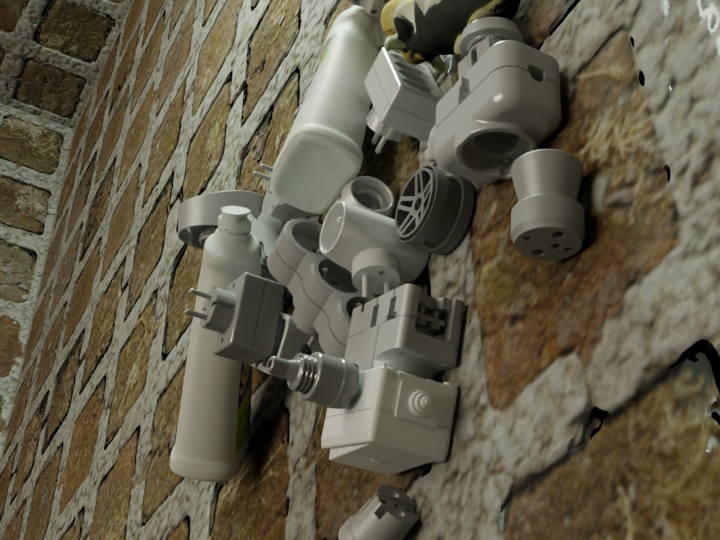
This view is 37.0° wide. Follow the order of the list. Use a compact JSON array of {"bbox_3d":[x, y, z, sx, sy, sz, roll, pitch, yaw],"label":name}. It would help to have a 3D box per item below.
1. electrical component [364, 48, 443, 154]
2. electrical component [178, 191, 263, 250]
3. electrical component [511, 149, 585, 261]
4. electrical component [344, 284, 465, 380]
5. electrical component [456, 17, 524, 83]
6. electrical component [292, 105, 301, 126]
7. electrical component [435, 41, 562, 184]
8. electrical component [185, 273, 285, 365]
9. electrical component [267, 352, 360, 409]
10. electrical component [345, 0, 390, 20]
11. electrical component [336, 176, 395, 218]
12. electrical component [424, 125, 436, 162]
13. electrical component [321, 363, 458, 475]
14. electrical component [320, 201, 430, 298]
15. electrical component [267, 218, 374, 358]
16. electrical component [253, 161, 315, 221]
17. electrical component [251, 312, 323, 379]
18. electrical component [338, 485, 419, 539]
[{"bbox_3d":[0.030,-0.136,0.930,0.075,0.047,0.083,-60,25,26],"label":"electrical component"},{"bbox_3d":[-0.166,-0.060,1.268,0.099,0.099,0.064,-31,51,58],"label":"electrical component"},{"bbox_3d":[0.115,-0.039,0.659,0.045,0.045,0.055,-40,38,52],"label":"electrical component"},{"bbox_3d":[0.030,0.052,0.778,0.089,0.050,0.055,-29,47,59],"label":"electrical component"},{"bbox_3d":[0.097,-0.151,0.789,0.066,0.048,0.055,-37,48,55],"label":"electrical component"},{"bbox_3d":[-0.041,-0.144,1.108,0.048,0.048,0.062,-61,30,24],"label":"electrical component"},{"bbox_3d":[0.094,-0.104,0.745,0.095,0.054,0.059,-42,36,50],"label":"electrical component"},{"bbox_3d":[-0.113,0.037,0.926,0.047,0.077,0.065,-30,46,58],"label":"electrical component"},{"bbox_3d":[-0.033,0.071,0.726,0.035,0.061,0.035,-49,31,44],"label":"electrical component"},{"bbox_3d":[0.016,-0.269,1.039,0.063,0.081,0.042,48,120,39],"label":"electrical component"},{"bbox_3d":[0.001,-0.048,0.933,0.055,0.048,0.066,121,156,-45],"label":"electrical component"},{"bbox_3d":[0.068,-0.098,0.828,0.061,0.035,0.035,-29,47,63],"label":"electrical component"},{"bbox_3d":[0.022,0.105,0.741,0.096,0.062,0.061,-25,50,61],"label":"electrical component"},{"bbox_3d":[0.012,-0.008,0.832,0.044,0.077,0.079,-49,31,43],"label":"electrical component"},{"bbox_3d":[-0.031,0.030,0.882,0.138,0.052,0.073,54,130,29],"label":"electrical component"},{"bbox_3d":[-0.072,-0.090,1.097,0.138,0.074,0.052,-35,42,56],"label":"electrical component"},{"bbox_3d":[-0.058,0.070,0.958,0.095,0.059,0.053,9,81,68],"label":"electrical component"},{"bbox_3d":[0.014,0.175,0.736,0.046,0.040,0.040,-54,27,22],"label":"electrical component"}]
